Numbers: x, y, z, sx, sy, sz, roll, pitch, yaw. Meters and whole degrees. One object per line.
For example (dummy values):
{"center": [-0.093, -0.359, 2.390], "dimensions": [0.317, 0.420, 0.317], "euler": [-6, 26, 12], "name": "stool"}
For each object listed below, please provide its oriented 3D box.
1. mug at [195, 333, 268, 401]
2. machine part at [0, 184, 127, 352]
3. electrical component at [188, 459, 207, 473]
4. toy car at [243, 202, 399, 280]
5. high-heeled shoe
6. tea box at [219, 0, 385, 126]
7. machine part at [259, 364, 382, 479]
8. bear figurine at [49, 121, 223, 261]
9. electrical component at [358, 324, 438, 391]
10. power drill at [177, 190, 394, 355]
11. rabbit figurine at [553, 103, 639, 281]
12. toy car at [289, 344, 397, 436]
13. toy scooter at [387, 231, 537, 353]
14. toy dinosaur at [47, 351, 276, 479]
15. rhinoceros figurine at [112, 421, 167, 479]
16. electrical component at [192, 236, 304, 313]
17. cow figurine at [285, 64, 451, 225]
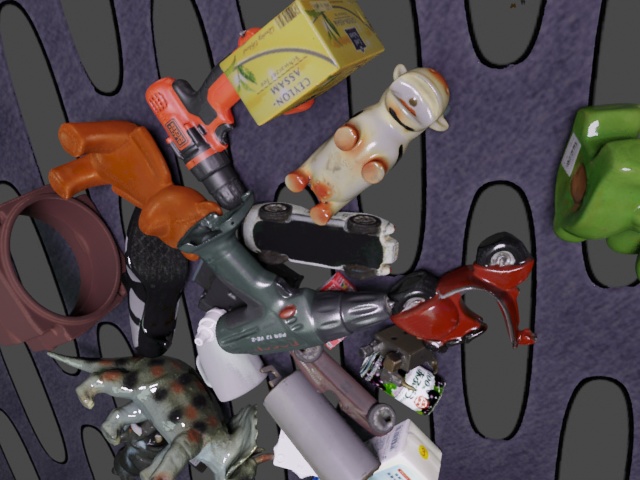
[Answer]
{"center": [-0.144, 0.175, 0.805], "dimensions": [0.110, 0.081, 0.107], "euler": [-22, 95, 40], "name": "mug"}
{"center": [-0.376, 0.034, 0.746], "dimensions": [0.087, 0.201, 0.200], "euler": [-18, 107, 25], "name": "machine part"}
{"center": [-0.216, 0.359, 0.932], "dimensions": [0.075, 0.048, 0.119], "euler": [42, 120, -1], "name": "electrical component"}
{"center": [-0.001, -0.002, 0.673], "dimensions": [0.202, 0.056, 0.073], "euler": [9, 111, 16], "name": "toy car"}
{"center": [-0.257, 0.059, 0.811], "dimensions": [0.145, 0.086, 0.248], "euler": [0, 94, 60], "name": "high-heeled shoe"}
{"center": [-0.009, -0.179, 0.524], "dimensions": [0.098, 0.170, 0.068], "euler": [-28, 102, 31], "name": "tea box"}
{"center": [0.001, 0.265, 0.737], "dimensions": [0.243, 0.079, 0.079], "euler": [45, 124, 23], "name": "machine part"}
{"center": [-0.228, -0.055, 0.682], "dimensions": [0.196, 0.132, 0.120], "euler": [52, 133, 9], "name": "bear figurine"}
{"center": [0.107, 0.147, 0.683], "dimensions": [0.078, 0.102, 0.045], "euler": [19, 115, 37], "name": "electrical component"}
{"center": [-0.054, 0.045, 0.639], "dimensions": [0.232, 0.086, 0.207], "euler": [-23, 119, 27], "name": "power drill"}
{"center": [0.322, -0.035, 0.503], "dimensions": [0.170, 0.121, 0.158], "euler": [5, 121, 3], "name": "rabbit figurine"}
{"center": [0.021, 0.194, 0.736], "dimensions": [0.202, 0.089, 0.053], "euler": [43, 79, -5], "name": "toy car"}
{"center": [0.178, 0.083, 0.635], "dimensions": [0.184, 0.075, 0.135], "euler": [-29, 100, 25], "name": "toy scooter"}
{"center": [-0.237, 0.260, 0.844], "dimensions": [0.405, 0.192, 0.131], "euler": [44, 143, 15], "name": "toy dinosaur"}
{"center": [-0.315, 0.370, 0.966], "dimensions": [0.112, 0.073, 0.190], "euler": [42, 124, 10], "name": "rhinoceros figurine"}
{"center": [-0.107, 0.064, 0.744], "dimensions": [0.134, 0.058, 0.114], "euler": [32, 119, 3], "name": "electrical component"}
{"center": [0.061, -0.107, 0.573], "dimensions": [0.085, 0.127, 0.195], "euler": [47, 135, -5], "name": "cow figurine"}
